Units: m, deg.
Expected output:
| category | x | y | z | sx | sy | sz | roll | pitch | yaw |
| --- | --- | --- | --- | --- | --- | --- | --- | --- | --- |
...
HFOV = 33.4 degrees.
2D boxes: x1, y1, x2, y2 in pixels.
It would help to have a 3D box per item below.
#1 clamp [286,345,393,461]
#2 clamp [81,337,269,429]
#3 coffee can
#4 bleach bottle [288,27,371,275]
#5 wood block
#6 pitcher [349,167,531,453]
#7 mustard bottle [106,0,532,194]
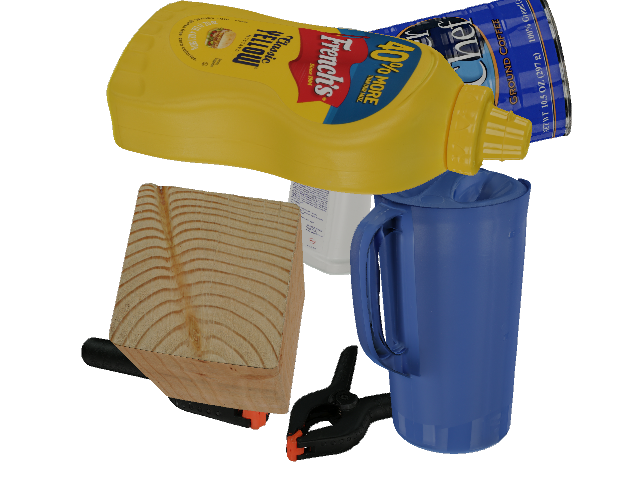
| category | x | y | z | sx | sy | sz | roll | pitch | yaw |
| --- | --- | --- | --- | --- | --- | --- | --- | --- | --- |
| clamp | 0.021 | 0.166 | 1.099 | 0.171 | 0.039 | 0.120 | -21 | 32 | -34 |
| clamp | -0.089 | 0.108 | 0.914 | 0.164 | 0.036 | 0.210 | -10 | 17 | -35 |
| coffee can | 0.091 | -0.106 | 0.739 | 0.140 | 0.103 | 0.103 | -13 | -1 | 5 |
| bleach bottle | 0.019 | -0.097 | 1.136 | 0.067 | 0.251 | 0.103 | -9 | 25 | -41 |
| wood block | -0.060 | 0.045 | 0.651 | 0.090 | 0.091 | 0.206 | 8 | -15 | 2 |
| pitcher | 0.107 | 0.062 | 0.938 | 0.149 | 0.243 | 0.145 | 0 | 19 | 7 |
| mustard bottle | 0.003 | -0.065 | 0.505 | 0.192 | 0.058 | 0.096 | 13 | 42 | 16 |
